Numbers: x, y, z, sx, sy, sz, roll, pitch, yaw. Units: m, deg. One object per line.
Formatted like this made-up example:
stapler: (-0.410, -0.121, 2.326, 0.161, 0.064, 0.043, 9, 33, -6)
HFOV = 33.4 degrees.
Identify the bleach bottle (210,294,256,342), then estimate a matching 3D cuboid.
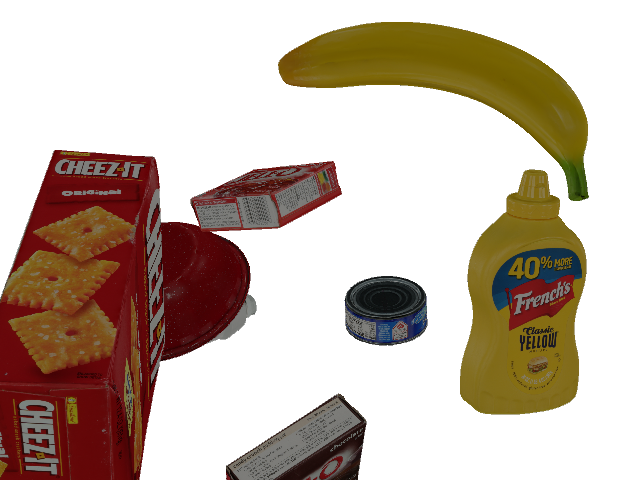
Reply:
bleach bottle: (-0.195, 0.104, 1.345, 0.250, 0.068, 0.103, -13, 28, -38)

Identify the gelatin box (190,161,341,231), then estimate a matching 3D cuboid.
gelatin box: (-0.041, -0.033, 0.798, 0.089, 0.030, 0.073, -2, 20, 43)

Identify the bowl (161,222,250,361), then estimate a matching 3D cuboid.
bowl: (-0.150, 0.034, 0.998, 0.162, 0.162, 0.055, 0, -42, 20)

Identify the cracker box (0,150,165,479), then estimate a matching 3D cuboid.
cracker box: (-0.132, 0.071, 0.604, 0.072, 0.164, 0.213, 3, 34, -3)

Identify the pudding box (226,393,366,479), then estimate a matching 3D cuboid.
pudding box: (-0.020, 0.181, 0.829, 0.113, 0.090, 0.039, -31, 58, -27)

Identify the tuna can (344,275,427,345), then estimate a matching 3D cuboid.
tuna can: (0.068, 0.071, 1.102, 0.086, 0.034, 0.086, -3, 28, 1)

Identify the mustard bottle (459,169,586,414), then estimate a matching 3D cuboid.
mustard bottle: (0.163, 0.039, 0.845, 0.096, 0.192, 0.058, -4, 16, -17)

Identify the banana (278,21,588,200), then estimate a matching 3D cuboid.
banana: (0.075, -0.092, 0.622, 0.198, 0.069, 0.037, 23, -13, 10)
